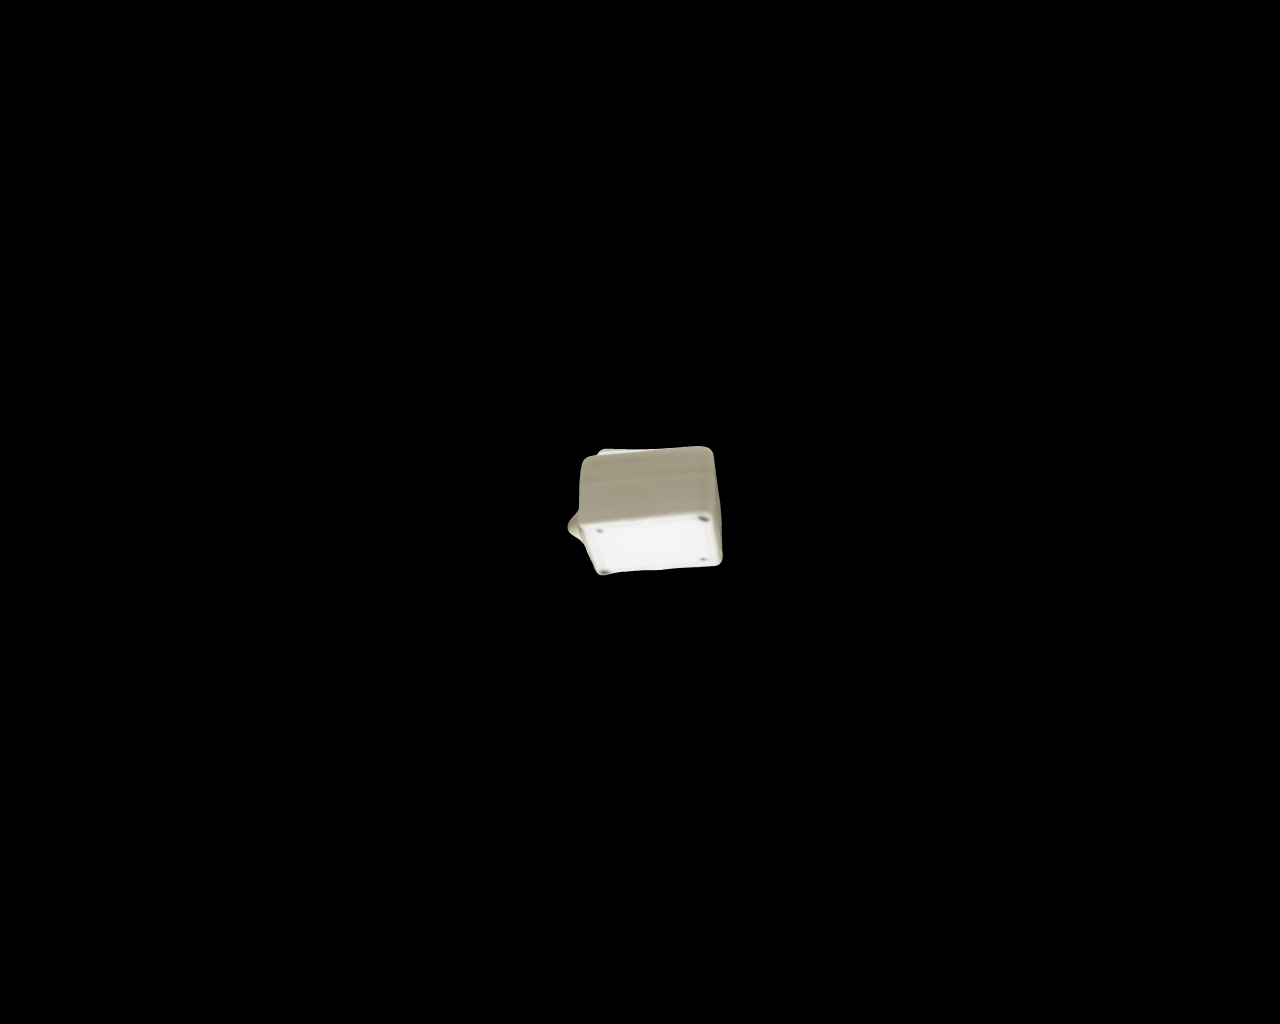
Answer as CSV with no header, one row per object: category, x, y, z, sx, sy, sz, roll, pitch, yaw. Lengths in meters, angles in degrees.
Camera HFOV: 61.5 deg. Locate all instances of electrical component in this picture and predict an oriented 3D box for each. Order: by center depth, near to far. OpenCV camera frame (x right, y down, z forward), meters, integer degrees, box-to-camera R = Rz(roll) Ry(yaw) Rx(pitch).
electrical component,0.001,-0.003,0.650,0.096,0.061,0.061,-5,-36,7
